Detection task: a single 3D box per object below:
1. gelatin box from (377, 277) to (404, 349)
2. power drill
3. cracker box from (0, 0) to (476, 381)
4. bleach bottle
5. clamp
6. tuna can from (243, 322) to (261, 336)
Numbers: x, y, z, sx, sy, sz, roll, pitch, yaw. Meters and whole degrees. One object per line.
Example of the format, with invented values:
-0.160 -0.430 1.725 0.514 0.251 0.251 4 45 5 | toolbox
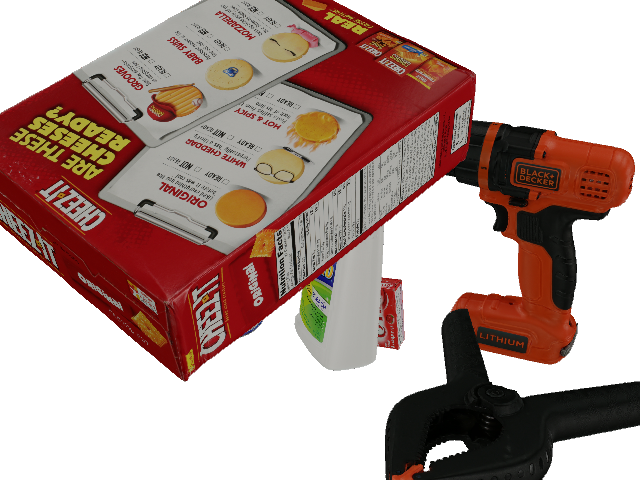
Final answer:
0.065 0.088 1.330 0.073 0.089 0.030 7 29 23 | gelatin box
0.143 -0.002 0.846 0.185 0.188 0.057 13 31 21 | power drill
-0.048 -0.048 0.567 0.164 0.072 0.213 34 57 30 | cracker box
0.024 -0.004 1.024 0.068 0.251 0.103 -8 31 -20 | bleach bottle
0.095 0.100 0.631 0.165 0.036 0.209 21 30 39 | clamp
-0.103 0.070 1.177 0.086 0.034 0.086 1 37 -1 | tuna can
